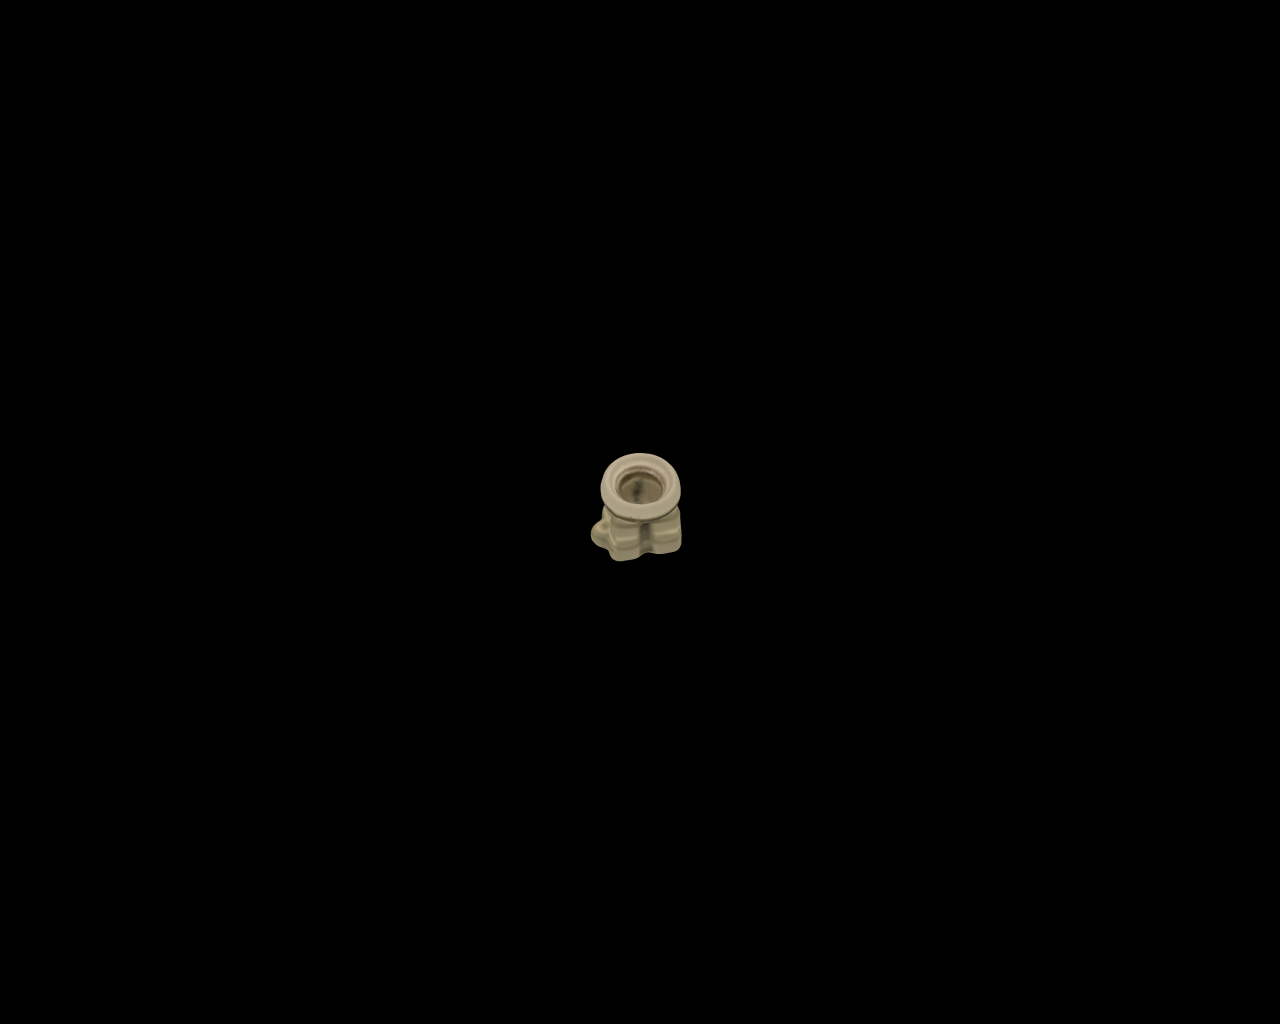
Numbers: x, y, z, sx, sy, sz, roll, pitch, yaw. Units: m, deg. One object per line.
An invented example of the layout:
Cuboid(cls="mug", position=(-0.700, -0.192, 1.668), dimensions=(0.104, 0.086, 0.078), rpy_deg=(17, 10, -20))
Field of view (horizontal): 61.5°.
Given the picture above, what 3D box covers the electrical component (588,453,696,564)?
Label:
Cuboid(cls="electrical component", position=(0.001, -0.003, 0.650), dimensions=(0.066, 0.048, 0.055), rpy_deg=(-10, -36, -7))
